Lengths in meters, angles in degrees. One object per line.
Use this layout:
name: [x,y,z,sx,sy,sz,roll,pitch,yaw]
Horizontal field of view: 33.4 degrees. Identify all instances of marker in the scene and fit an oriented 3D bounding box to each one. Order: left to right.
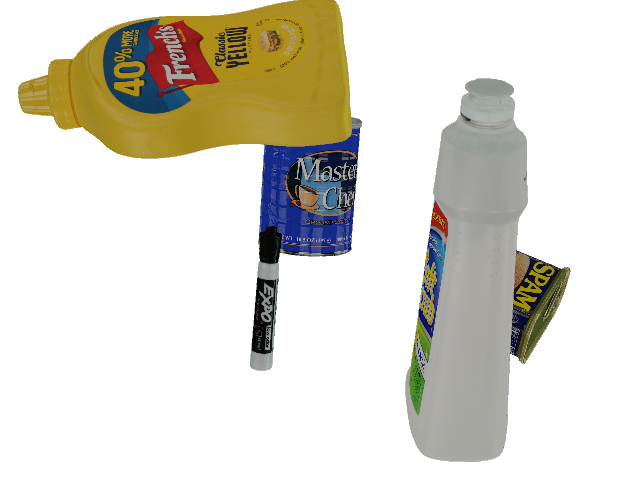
marker: [-0.045,0.047,0.872,0.020,0.121,0.020,5,16,-2]

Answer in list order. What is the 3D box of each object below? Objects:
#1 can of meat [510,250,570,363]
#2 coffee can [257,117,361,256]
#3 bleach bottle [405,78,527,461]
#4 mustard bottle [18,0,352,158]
can of meat: [0.167,0.051,0.967,0.084,0.057,0.102,23,44,20]
coffee can: [-0.012,-0.062,1.140,0.103,0.140,0.103,4,12,-1]
bleach bottle: [0.095,0.016,0.680,0.068,0.251,0.102,1,30,0]
mustard bottle: [-0.080,-0.092,0.625,0.191,0.096,0.058,-6,-36,1]
